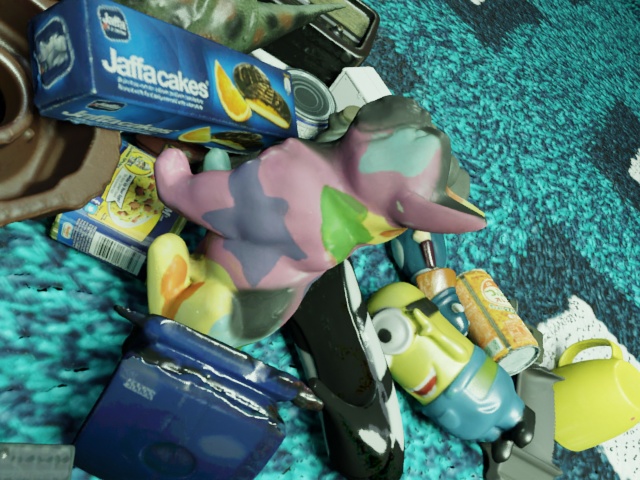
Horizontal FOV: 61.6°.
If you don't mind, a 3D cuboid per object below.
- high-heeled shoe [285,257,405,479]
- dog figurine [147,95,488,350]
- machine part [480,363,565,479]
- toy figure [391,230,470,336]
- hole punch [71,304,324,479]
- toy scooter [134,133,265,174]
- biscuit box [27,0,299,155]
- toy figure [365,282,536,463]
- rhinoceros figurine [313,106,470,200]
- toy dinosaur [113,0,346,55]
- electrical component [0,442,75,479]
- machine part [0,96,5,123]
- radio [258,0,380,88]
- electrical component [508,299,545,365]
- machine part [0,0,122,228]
[{"bbox_3d":[0.018,0.084,0.473,0.145,0.086,0.249,53,18,-36],"label":"high-heeled shoe"},{"bbox_3d":[-0.001,-0.001,0.370,0.108,0.219,0.191,-12,107,-72],"label":"dog figurine"},{"bbox_3d":[0.205,0.187,0.533,0.084,0.039,0.139,29,58,-8],"label":"machine part"},{"bbox_3d":[0.115,0.034,0.569,0.064,0.058,0.154,32,38,-46],"label":"toy figure"},{"bbox_3d":[-0.087,0.112,0.340,0.142,0.116,0.092,32,55,-12],"label":"hole punch"},{"bbox_3d":[-0.082,-0.100,0.520,0.135,0.075,0.184,49,41,4],"label":"toy scooter"},{"bbox_3d":[-0.096,-0.106,0.382,0.202,0.059,0.062,-4,87,-58],"label":"biscuit box"},{"bbox_3d":[0.111,0.116,0.492,0.180,0.082,0.089,39,15,5],"label":"toy figure"},{"bbox_3d":[0.083,-0.080,0.601,0.190,0.112,0.073,14,68,-12],"label":"rhinoceros figurine"},{"bbox_3d":[-0.145,-0.235,0.514,0.404,0.131,0.192,13,88,-29],"label":"toy dinosaur"},{"bbox_3d":[-0.153,0.139,0.266,0.048,0.119,0.075,13,50,-27],"label":"electrical component"},{"bbox_3d":[-0.317,-0.113,0.356,0.201,0.087,0.201,35,46,-7],"label":"machine part"},{"bbox_3d":[-0.039,-0.298,0.688,0.229,0.073,0.131,28,48,-16],"label":"radio"},{"bbox_3d":[0.230,0.115,0.616,0.063,0.021,0.094,29,51,-15],"label":"electrical component"},{"bbox_3d":[-0.208,-0.084,0.315,0.179,0.056,0.179,18,68,-53],"label":"machine part"}]
